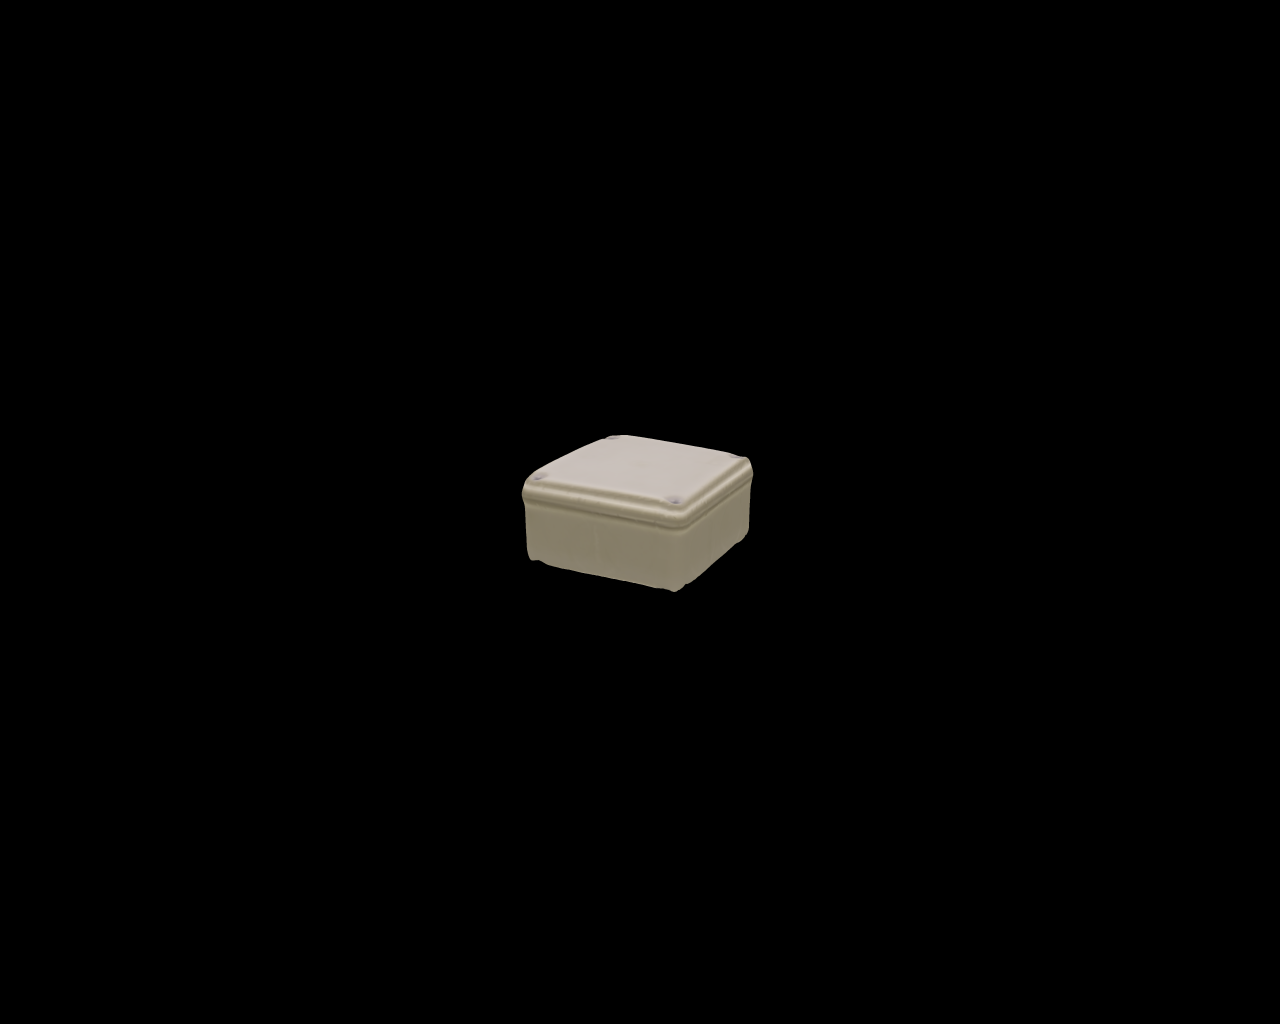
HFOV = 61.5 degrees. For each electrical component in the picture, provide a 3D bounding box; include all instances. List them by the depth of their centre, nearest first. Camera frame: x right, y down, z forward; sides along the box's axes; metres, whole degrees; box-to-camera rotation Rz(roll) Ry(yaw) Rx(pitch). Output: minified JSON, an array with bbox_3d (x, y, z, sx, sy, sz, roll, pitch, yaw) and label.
[{"bbox_3d":[0.001,-0.003,0.650,0.109,0.056,0.109,11,23,27],"label":"electrical component"}]
